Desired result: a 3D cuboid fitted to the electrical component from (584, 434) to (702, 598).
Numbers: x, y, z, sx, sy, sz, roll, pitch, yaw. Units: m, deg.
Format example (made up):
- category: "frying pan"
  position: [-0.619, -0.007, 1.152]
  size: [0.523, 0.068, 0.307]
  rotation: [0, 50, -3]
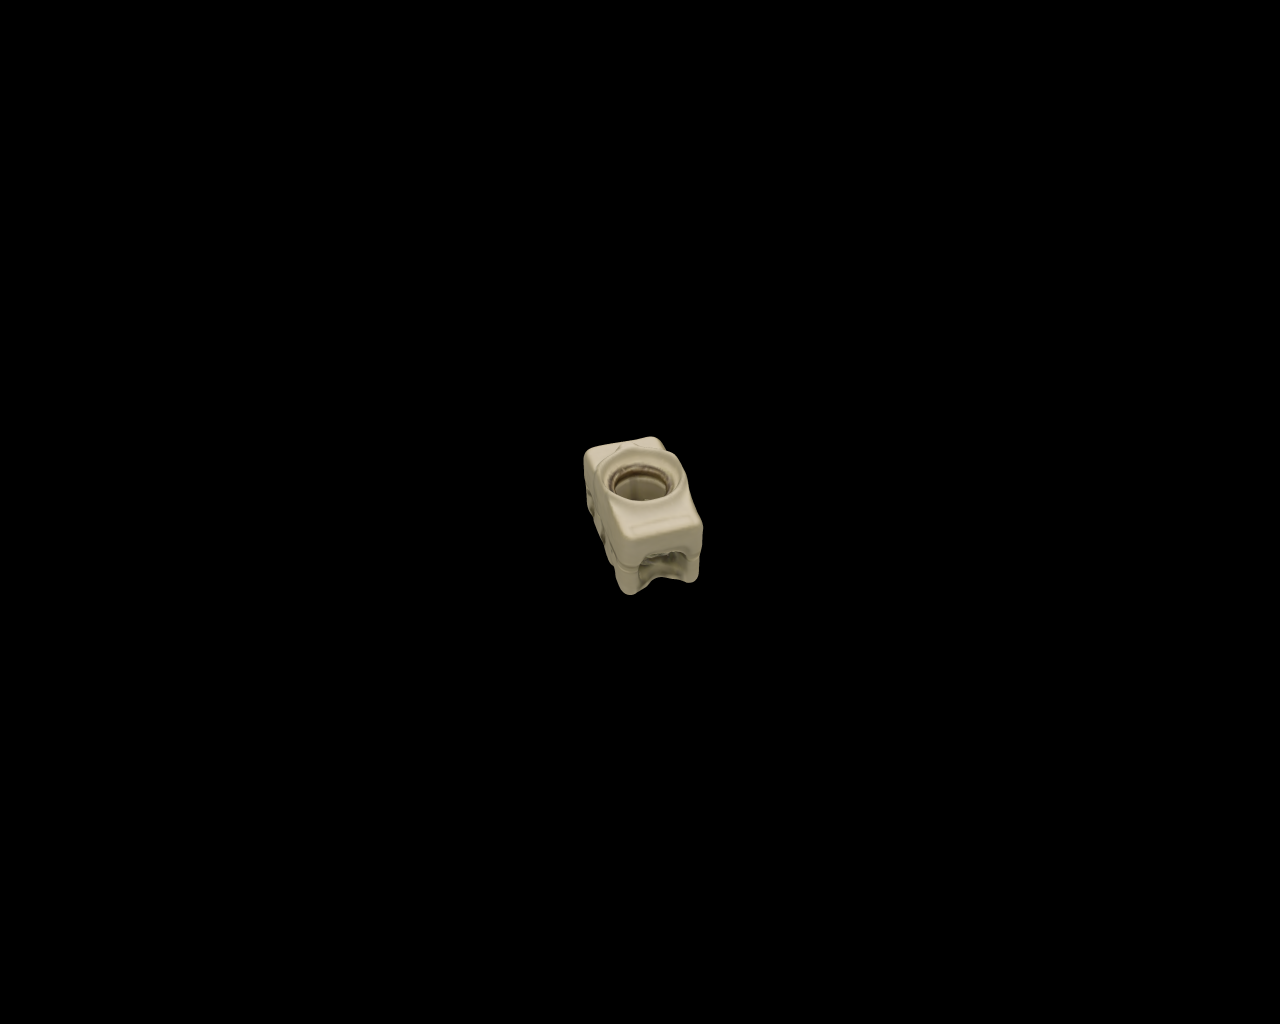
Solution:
- category: "electrical component"
  position: [0.001, -0.003, 0.650]
  size: [0.050, 0.055, 0.090]
  rotation: [-11, 43, -12]
